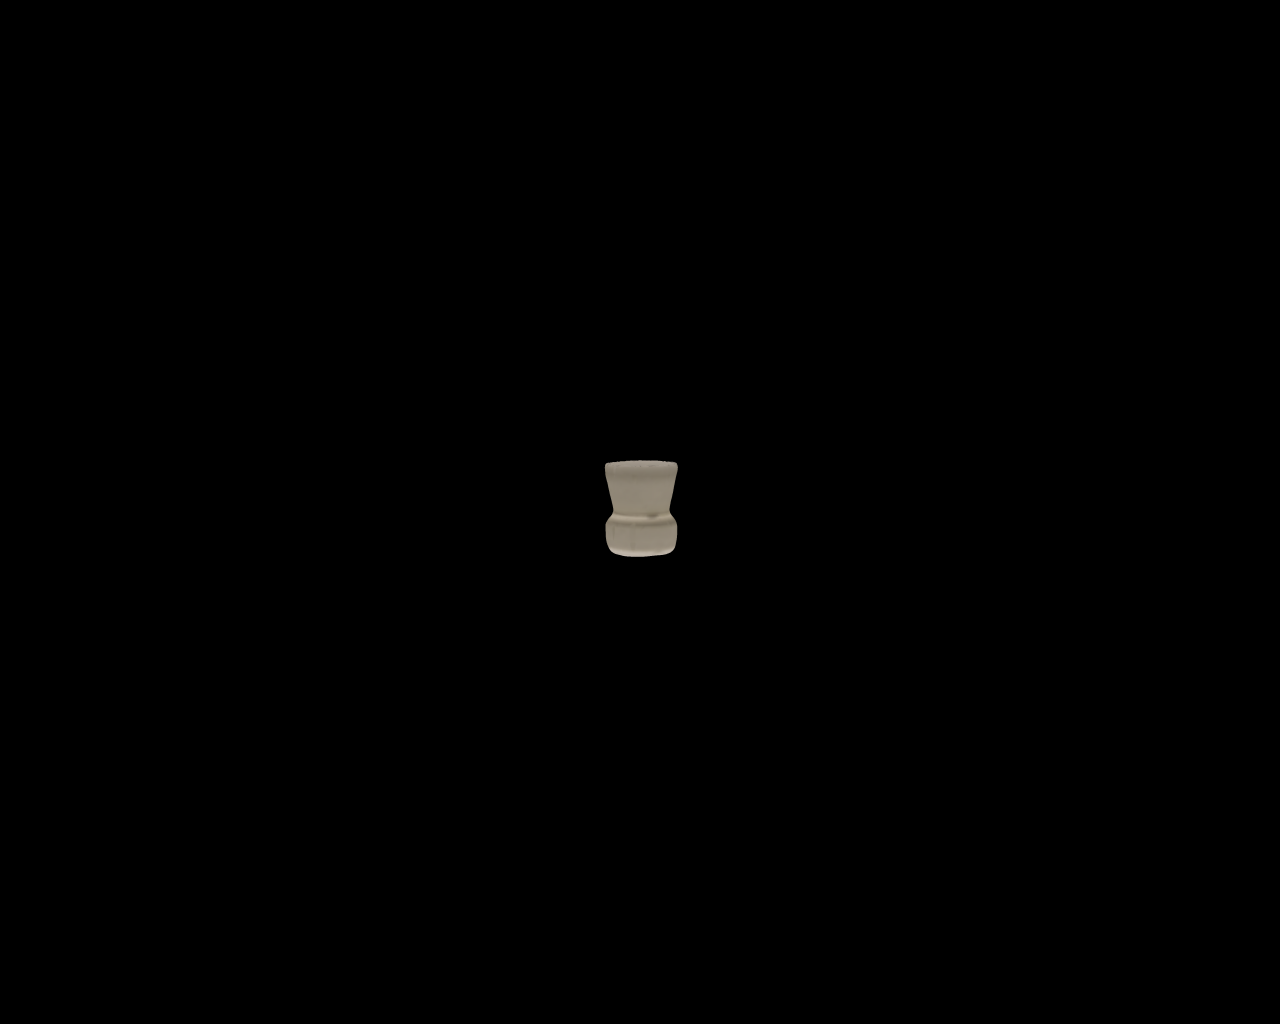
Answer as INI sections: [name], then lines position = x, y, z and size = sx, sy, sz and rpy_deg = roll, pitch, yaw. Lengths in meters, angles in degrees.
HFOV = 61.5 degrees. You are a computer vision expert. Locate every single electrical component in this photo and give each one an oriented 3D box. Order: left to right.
[electrical component]
position = 0.001, -0.003, 0.650
size = 0.045, 0.055, 0.045
rpy_deg = 0, 7, 0
